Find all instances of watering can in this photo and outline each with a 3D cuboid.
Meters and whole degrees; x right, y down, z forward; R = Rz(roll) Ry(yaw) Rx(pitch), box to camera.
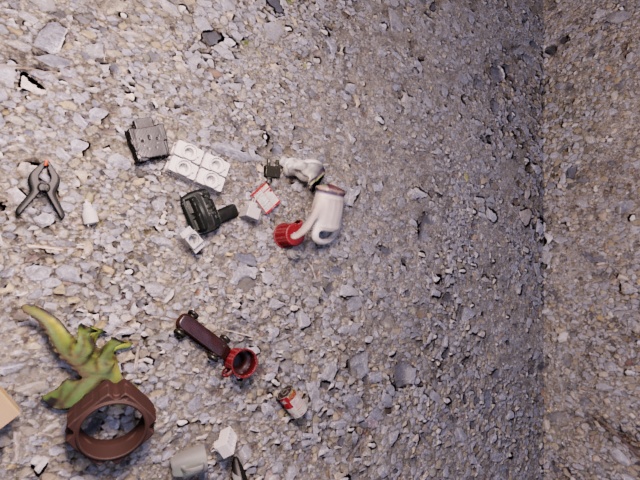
[{"bbox_3d":[0.006,-0.093,1.843,0.104,0.224,0.348,11,4,26],"label":"watering can"}]

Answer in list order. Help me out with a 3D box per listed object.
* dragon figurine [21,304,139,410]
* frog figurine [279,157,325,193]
[{"bbox_3d":[-0.668,0.353,1.420,0.406,0.245,0.122,30,-13,-26],"label":"dragon figurine"},{"bbox_3d":[-0.064,-0.263,1.880,0.160,0.122,0.138,42,12,9],"label":"frog figurine"}]
